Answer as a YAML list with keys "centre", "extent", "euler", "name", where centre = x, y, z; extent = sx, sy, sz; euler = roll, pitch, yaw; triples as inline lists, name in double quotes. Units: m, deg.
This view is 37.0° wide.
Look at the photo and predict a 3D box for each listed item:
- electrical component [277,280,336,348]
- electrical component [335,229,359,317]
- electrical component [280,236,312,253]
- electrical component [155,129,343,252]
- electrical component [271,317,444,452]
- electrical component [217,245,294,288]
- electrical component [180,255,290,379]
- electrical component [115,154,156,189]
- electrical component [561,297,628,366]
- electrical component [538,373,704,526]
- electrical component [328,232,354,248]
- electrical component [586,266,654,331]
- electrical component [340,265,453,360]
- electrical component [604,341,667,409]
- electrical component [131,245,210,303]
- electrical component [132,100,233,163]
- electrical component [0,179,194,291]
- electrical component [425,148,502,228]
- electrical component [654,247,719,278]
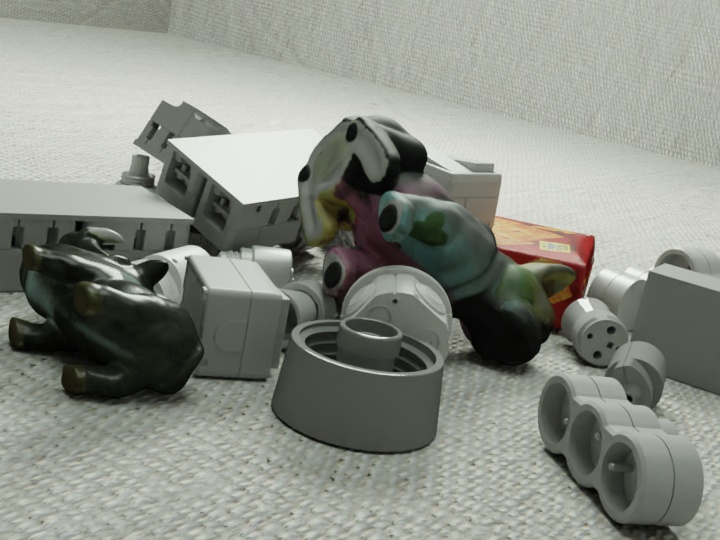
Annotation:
- centre: [-0.049, 0.032, 0.802]
  extent: [0.045, 0.045, 0.055]
  euler: [18, 15, 24]
  name: "electrical component"
- centre: [0.000, 0.000, 0.908]
  extent: [0.043, 0.079, 0.077]
  euler: [-27, 1, 22]
  name: "electrical component"
- centre: [-0.065, -0.038, 1.060]
  extent: [0.043, 0.043, 0.062]
  euler: [17, 18, 23]
  name: "electrical component"
- centre: [-0.083, -0.074, 0.995]
  extent: [0.105, 0.060, 0.186]
  euler: [40, 32, 28]
  name: "electrical component"
- centre: [0.002, 0.065, 0.683]
  extent: [0.108, 0.060, 0.108]
  euler: [10, 14, -3]
  name: "electrical component"
- centre: [-0.092, -0.001, 0.906]
  extent: [0.078, 0.040, 0.040]
  euler: [8, 15, -12]
  name: "electrical component"
- centre: [-0.091, 0.030, 0.746]
  extent: [0.061, 0.061, 0.096]
  euler: [5, 15, -21]
  name: "electrical component"
- centre: [-0.225, -0.085, 1.084]
  extent: [0.048, 0.062, 0.048]
  euler: [10, 14, -3]
  name: "electrical component"
- centre: [0.199, 0.052, 0.910]
  extent: [0.045, 0.045, 0.055]
  euler: [9, 15, -7]
  name: "electrical component"
- centre: [0.170, 0.108, 0.659]
  extent: [0.074, 0.052, 0.138]
  euler: [7, 15, -17]
  name: "electrical component"
- centre: [-0.018, -0.038, 1.101]
  extent: [0.040, 0.040, 0.078]
  euler: [8, 15, -11]
  name: "electrical component"
- centre: [0.289, 0.031, 1.041]
  extent: [0.138, 0.052, 0.074]
  euler: [-3, 20, -43]
  name: "electrical component"
- centre: [0.026, 0.041, 0.757]
  extent: [0.080, 0.080, 0.051]
  euler: [11, 20, -1]
  name: "electrical component"
- centre: [0.203, 0.083, 0.796]
  extent: [0.043, 0.043, 0.081]
  euler: [15, 16, 16]
  name: "electrical component"
- centre: [-0.149, 0.008, 0.822]
  extent: [0.043, 0.043, 0.081]
  euler: [16, 15, 20]
  name: "electrical component"
- centre: [-0.142, -0.108, 1.097]
  extent: [0.089, 0.061, 0.150]
  euler: [32, -1, 39]
  name: "electrical component"
- centre: [-0.244, -0.029, 0.859]
  extent: [0.186, 0.060, 0.105]
  euler: [0, 18, -36]
  name: "electrical component"
- centre: [0.078, -0.079, 1.006]
  extent: [0.062, 0.061, 0.096]
  euler: [-3, 20, -34]
  name: "electrical component"
- centre: [0.335, 0.036, 0.979]
  extent: [0.074, 0.052, 0.138]
  euler: [1, 45, -35]
  name: "electrical component"
